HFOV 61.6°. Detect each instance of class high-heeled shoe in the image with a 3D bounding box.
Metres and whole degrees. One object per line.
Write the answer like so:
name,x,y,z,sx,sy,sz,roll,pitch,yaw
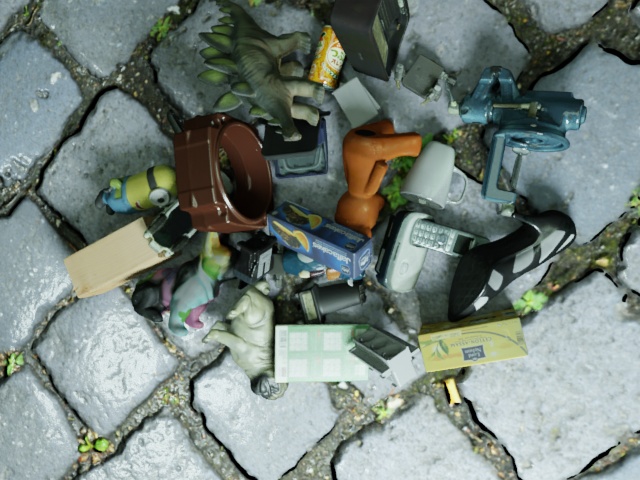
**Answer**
high-heeled shoe,0.327,0.051,0.920,0.145,0.086,0.248,18,114,-26

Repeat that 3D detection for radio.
radio,0.090,-0.365,0.888,0.073,0.229,0.131,20,93,13

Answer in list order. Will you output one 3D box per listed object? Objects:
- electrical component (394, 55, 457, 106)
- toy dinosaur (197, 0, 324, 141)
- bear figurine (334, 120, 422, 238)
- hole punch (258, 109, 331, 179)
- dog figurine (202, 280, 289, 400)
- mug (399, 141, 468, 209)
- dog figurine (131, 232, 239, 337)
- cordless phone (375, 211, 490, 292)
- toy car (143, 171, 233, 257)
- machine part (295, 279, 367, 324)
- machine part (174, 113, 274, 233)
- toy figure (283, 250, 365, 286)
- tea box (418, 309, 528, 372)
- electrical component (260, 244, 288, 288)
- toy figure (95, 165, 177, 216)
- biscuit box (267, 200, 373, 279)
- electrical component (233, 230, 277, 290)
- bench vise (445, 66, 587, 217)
electrical component,0.182,-0.285,0.958,0.102,0.045,0.078,41,103,10
toy dinosaur,-0.116,-0.320,0.954,0.198,0.105,0.472,-3,48,-19
bear figurine,0.095,-0.102,0.966,0.120,0.132,0.195,39,138,51
hole punch,-0.042,-0.180,1.012,0.142,0.092,0.116,-4,61,18
dog figurine,-0.105,0.195,1.038,0.190,0.121,0.172,41,105,-4
mug,0.207,-0.113,0.942,0.110,0.080,0.107,18,88,13
dog figurine,-0.256,0.065,1.063,0.192,0.108,0.219,25,94,16
cordless phone,0.200,0.033,0.956,0.184,0.089,0.146,15,96,-5
toy car,-0.254,-0.055,1.045,0.202,0.056,0.073,-47,111,-10
machine part,0.024,0.114,1.022,0.139,0.039,0.084,-20,79,17
machine part,-0.166,-0.116,0.972,0.087,0.201,0.201,-8,84,26
toy figure,0.008,0.048,1.009,0.155,0.057,0.064,5,73,17
tea box,0.261,0.172,0.927,0.170,0.098,0.068,-14,88,17
electrical component,-0.093,0.046,1.057,0.063,0.021,0.094,5,94,16
toy figure,-0.369,-0.100,1.098,0.180,0.082,0.089,-7,92,18
biscuit box,-0.002,-0.003,0.974,0.203,0.059,0.062,24,134,29
electrical component,-0.126,0.049,1.012,0.048,0.075,0.119,26,121,23
bench vise,0.309,-0.162,0.893,0.224,0.129,0.240,11,90,16
